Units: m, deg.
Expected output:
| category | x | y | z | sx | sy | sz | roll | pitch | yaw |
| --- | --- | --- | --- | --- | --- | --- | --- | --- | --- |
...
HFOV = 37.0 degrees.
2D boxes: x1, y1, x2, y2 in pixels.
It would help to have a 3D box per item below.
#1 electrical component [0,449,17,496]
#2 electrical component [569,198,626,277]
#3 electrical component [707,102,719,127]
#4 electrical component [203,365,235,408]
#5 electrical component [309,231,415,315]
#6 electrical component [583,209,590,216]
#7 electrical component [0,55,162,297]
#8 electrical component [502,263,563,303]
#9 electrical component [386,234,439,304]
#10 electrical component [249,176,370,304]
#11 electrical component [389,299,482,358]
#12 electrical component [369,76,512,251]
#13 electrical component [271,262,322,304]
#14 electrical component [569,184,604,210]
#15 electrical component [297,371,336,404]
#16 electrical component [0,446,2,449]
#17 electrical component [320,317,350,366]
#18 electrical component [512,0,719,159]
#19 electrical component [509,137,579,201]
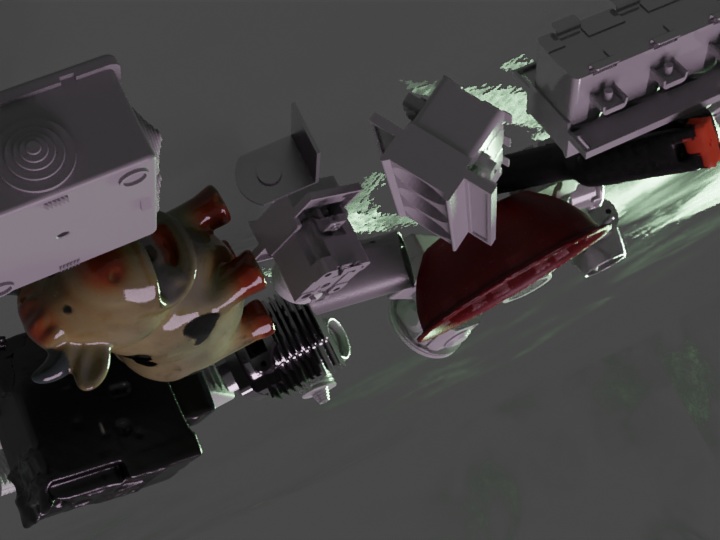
| category | x | y | z | sx | sy | sz | roll | pitch | yaw |
| --- | --- | --- | --- | --- | --- | --- | --- | --- | --- |
| electrical component | -0.280 | 0.162 | 0.893 | 0.081 | 0.043 | 0.043 | -14 | 161 | -43 |
| electrical component | 0.214 | -0.043 | 0.992 | 0.043 | 0.077 | 0.079 | -23 | 165 | -16 |
| electrical component | 0.282 | -0.139 | 0.796 | 0.081 | 0.063 | 0.042 | -16 | 161 | -39 |
| electrical component | -0.157 | 0.099 | 0.884 | 0.076 | 0.047 | 0.083 | -29 | 166 | 5 |
| electrical component | 0.000 | 0.000 | 0.814 | 0.077 | 0.043 | 0.079 | -17 | -175 | 9 |
| electrical component | 0.163 | -0.043 | 0.951 | 0.080 | 0.051 | 0.080 | -25 | 166 | -7 |
| electrical component | -0.131 | -0.034 | 0.441 | 0.100 | 0.048 | 0.099 | -24 | 167 | -17 |
| electrical component | 0.152 | -0.005 | 1.061 | 0.089 | 0.055 | 0.050 | -18 | 164 | -32 |
| electrical component | 0.060 | 0.014 | 0.916 | 0.047 | 0.075 | 0.083 | -33 | 165 | 23 |
| electrical component | -0.029 | -0.017 | 0.661 | 0.042 | 0.063 | 0.081 | -17 | 163 | -40 |
| electrical component | 0.073 | 0.040 | 1.030 | 0.080 | 0.080 | 0.051 | -15 | 156 | -41 |
| electrical component | 0.053 | -0.061 | 0.637 | 0.063 | 0.079 | 0.121 | -56 | 168 | -6 |
| electrical component | -0.038 | -0.004 | 0.747 | 0.040 | 0.040 | 0.046 | -20 | 159 | -27 |
| electrical component | 0.167 | -0.067 | 0.891 | 0.062 | 0.048 | 0.048 | -19 | 166 | -5 |
| electrical component | -0.048 | 0.079 | 0.942 | 0.043 | 0.081 | 0.043 | -25 | 166 | -7 |
| electrical component | -0.258 | 0.109 | 0.749 | 0.046 | 0.040 | 0.040 | -21 | 166 | 0 |
| electrical component | -0.043 | 0.074 | 1.008 | 0.055 | 0.048 | 0.066 | -24 | 168 | 20 |
| electrical component | 0.162 | -0.123 | 0.627 | 0.121 | 0.078 | 0.063 | -24 | 144 | -13 |
| electrical component | 0.141 | -0.069 | 0.828 | 0.066 | 0.048 | 0.055 | -25 | 159 | -9 |
